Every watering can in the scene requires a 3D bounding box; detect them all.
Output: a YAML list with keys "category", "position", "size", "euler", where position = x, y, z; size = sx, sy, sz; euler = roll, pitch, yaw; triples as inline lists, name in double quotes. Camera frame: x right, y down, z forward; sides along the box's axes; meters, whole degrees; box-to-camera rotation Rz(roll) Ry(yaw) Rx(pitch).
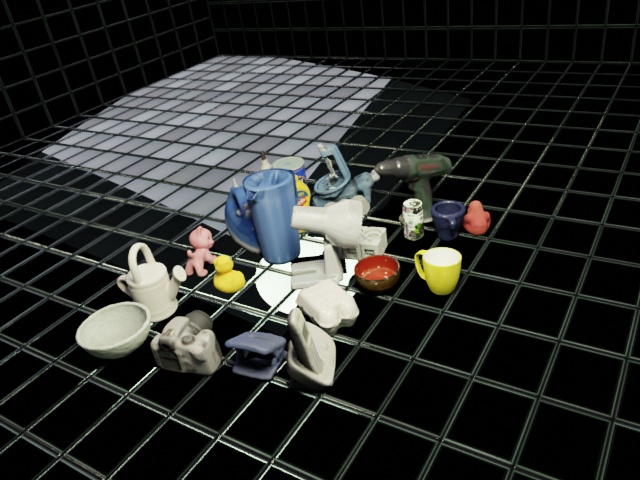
- category: "watering can"
  position: [-0.411, 0.094, 1.395]
  size: [0.173, 0.194, 0.100]
  euler: [-13, 31, -7]

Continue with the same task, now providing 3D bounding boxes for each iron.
- category: "iron"
  position: [-0.218, -0.079, 1.685]
  size: [0.119, 0.142, 0.257]
  euler: [-17, 32, -13]

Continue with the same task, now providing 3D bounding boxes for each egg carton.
- category: "egg carton"
  position: [0.017, 0.152, 1.315]
  size: [0.107, 0.069, 0.149]
  euler: [-24, 34, -24]

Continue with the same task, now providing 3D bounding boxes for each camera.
- category: "camera"
  position: [-0.280, 0.212, 1.259]
  size: [0.142, 0.101, 0.137]
  euler: [4, 33, 20]

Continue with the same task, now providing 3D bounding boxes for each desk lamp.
- category: "desk lamp"
  position: [0.013, 0.005, 1.419]
  size: [0.203, 0.214, 0.118]
  euler: [-7, 31, 2]

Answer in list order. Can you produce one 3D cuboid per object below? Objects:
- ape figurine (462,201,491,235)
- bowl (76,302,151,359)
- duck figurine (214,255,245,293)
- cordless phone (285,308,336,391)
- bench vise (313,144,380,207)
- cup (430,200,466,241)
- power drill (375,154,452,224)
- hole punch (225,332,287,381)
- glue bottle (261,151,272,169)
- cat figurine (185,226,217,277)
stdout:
- category: "ape figurine"
  position: [0.424, -0.065, 1.553]
  size: [0.077, 0.092, 0.076]
  euler: [-3, 31, 10]
- category: "bowl"
  position: [-0.463, 0.220, 1.316]
  size: [0.167, 0.075, 0.167]
  euler: [-6, 31, 4]
- category: "duck figurine"
  position: [-0.241, 0.082, 1.479]
  size: [0.078, 0.086, 0.104]
  euler: [-28, 36, -29]
- category: "cordless phone"
  position: [-0.025, 0.194, 1.144]
  size: [0.094, 0.185, 0.147]
  euler: [-5, 31, 6]
- category: "bench vise"
  position: [0.068, -0.203, 1.744]
  size: [0.208, 0.220, 0.121]
  euler: [-20, 33, -18]
- category: "cup"
  position: [0.345, -0.040, 1.527]
  size: [0.091, 0.095, 0.117]
  euler: [-7, 31, 3]
- category: "power drill"
  position: [0.266, -0.147, 1.614]
  size: [0.230, 0.209, 0.075]
  euler: [-19, 32, -17]
- category: "hole punch"
  position: [-0.134, 0.227, 1.207]
  size: [0.108, 0.091, 0.101]
  euler: [6, 34, 22]
- category: "glue bottle"
  position: [-0.170, -0.209, 1.859]
  size: [0.037, 0.173, 0.078]
  euler: [5, 34, 22]
- category: "cat figurine"
  position: [-0.332, 0.020, 1.573]
  size: [0.067, 0.118, 0.128]
  euler: [1, 32, 16]
